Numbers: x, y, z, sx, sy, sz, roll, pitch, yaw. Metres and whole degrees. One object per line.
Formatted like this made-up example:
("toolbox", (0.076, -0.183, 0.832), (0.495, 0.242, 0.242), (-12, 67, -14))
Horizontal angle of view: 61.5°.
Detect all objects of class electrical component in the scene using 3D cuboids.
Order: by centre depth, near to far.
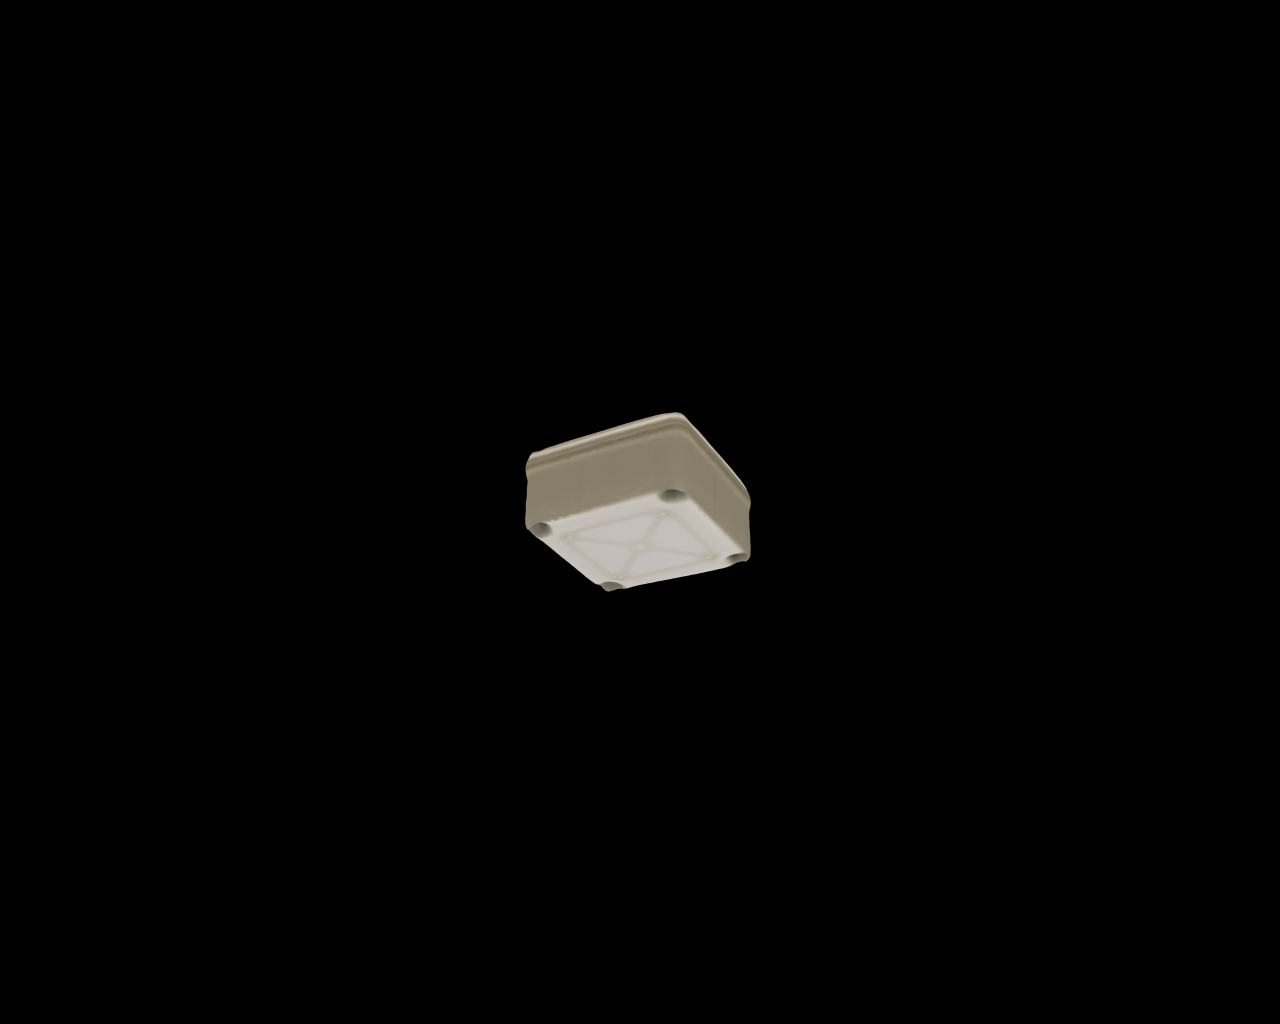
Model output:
("electrical component", (0.001, -0.003, 0.650), (0.108, 0.056, 0.108), (-14, -32, 24))
